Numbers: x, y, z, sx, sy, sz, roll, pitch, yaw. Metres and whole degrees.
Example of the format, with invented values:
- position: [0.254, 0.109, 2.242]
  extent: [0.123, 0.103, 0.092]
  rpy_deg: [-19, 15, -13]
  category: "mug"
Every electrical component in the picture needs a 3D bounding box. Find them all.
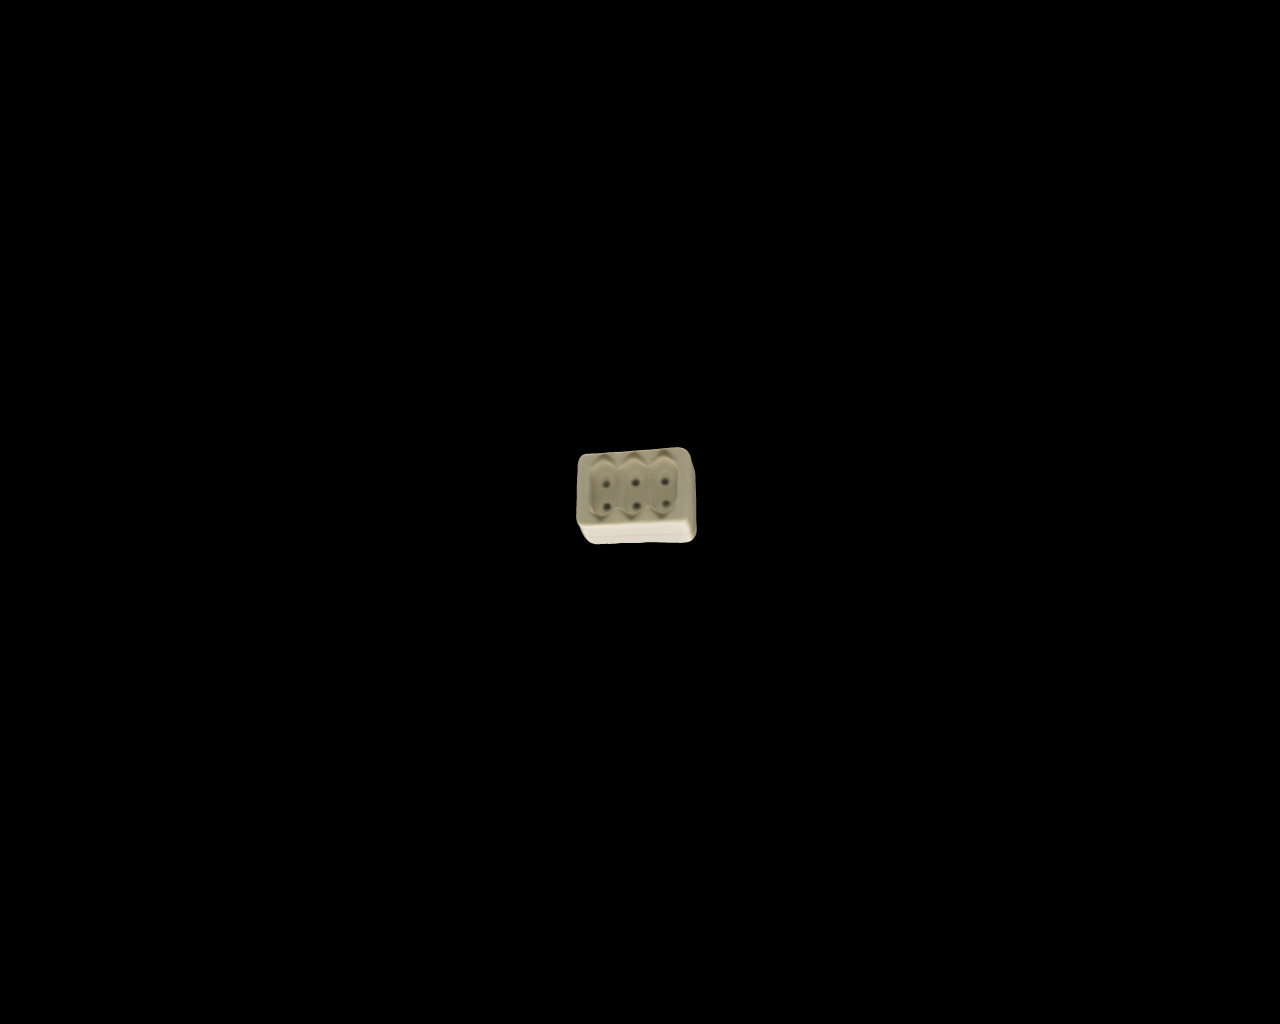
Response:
- position: [0.001, -0.003, 0.650]
  extent: [0.066, 0.047, 0.076]
  rpy_deg: [-2, -19, 7]
  category: "electrical component"
